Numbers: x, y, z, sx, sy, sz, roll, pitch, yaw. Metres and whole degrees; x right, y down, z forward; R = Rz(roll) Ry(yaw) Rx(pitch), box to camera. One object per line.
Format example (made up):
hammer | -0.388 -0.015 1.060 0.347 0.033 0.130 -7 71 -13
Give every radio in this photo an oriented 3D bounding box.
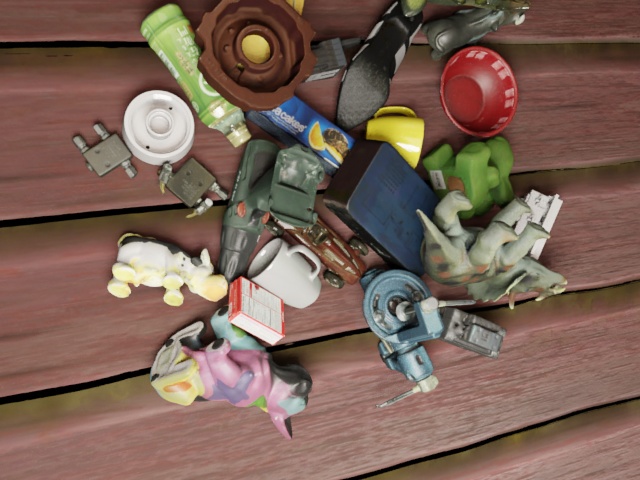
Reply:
radio | 0.119 -0.047 0.882 0.229 0.073 0.131 40 79 -33

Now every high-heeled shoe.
high-heeled shoe | 0.093 -0.299 0.925 0.086 0.145 0.248 33 107 -13

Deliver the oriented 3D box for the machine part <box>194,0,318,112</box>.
machine part | -0.094 -0.275 0.781 0.179 0.056 0.179 0 90 -20

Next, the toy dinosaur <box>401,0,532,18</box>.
toy dinosaur | 0.117 -0.464 0.855 0.472 0.105 0.198 34 50 15

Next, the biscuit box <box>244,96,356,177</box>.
biscuit box | -0.023 -0.175 0.874 0.202 0.063 0.059 33 80 -16

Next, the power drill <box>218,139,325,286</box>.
power drill | -0.079 -0.044 0.783 0.086 0.207 0.232 16 77 -23

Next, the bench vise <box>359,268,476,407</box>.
bench vise | 0.140 0.139 0.847 0.129 0.240 0.223 -11 78 -14

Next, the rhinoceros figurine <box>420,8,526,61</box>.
rhinoceros figurine | 0.271 -0.385 0.948 0.190 0.112 0.073 -24 95 -9

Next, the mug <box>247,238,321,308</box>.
mug | -0.042 0.053 0.852 0.109 0.081 0.107 -35 118 27

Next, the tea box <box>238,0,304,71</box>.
tea box | -0.085 -0.339 0.851 0.098 0.068 0.169 9 88 -19

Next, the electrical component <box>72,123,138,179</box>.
electrical component | -0.317 -0.124 0.798 0.063 0.021 0.094 -39 102 -15

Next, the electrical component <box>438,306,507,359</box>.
electrical component | 0.248 0.156 0.927 0.115 0.134 0.058 21 83 -15

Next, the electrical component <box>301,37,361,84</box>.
electrical component | 0.013 -0.295 0.882 0.119 0.075 0.047 -18 95 -20

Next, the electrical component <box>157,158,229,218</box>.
electrical component | -0.199 -0.082 0.825 0.078 0.045 0.102 -44 103 -12

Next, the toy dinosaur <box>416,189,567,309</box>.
toy dinosaur | 0.243 0.024 0.869 0.405 0.131 0.192 6 127 -35

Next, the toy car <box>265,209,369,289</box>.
toy car | -0.002 -0.003 0.888 0.202 0.053 0.089 42 75 -13

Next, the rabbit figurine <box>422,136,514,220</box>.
rabbit figurine | 0.294 -0.118 0.956 0.170 0.121 0.159 -32 104 -31

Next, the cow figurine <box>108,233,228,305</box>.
cow figurine | -0.220 0.042 0.801 0.167 0.068 0.098 11 44 -16

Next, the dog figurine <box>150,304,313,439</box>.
dog figurine | -0.122 0.221 0.817 0.191 0.108 0.219 -30 117 11
